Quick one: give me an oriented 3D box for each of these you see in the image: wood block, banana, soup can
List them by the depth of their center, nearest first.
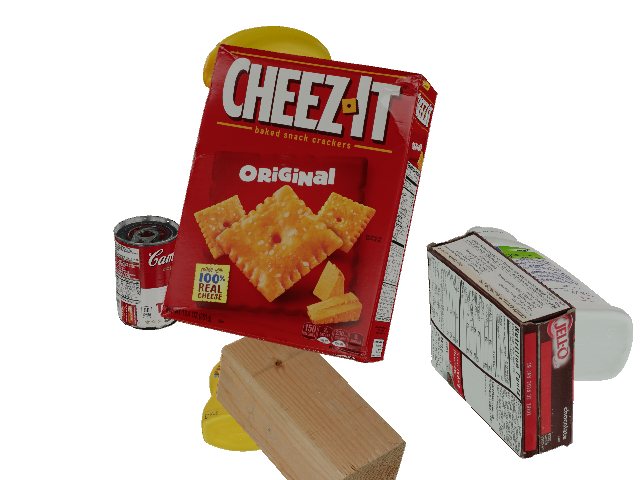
[{"bbox_3d":[-0.050,-0.181,1.048,0.197,0.070,0.037,-10,-35,-46],"label":"banana"},{"bbox_3d":[-0.180,0.034,1.116,0.068,0.102,0.068,2,25,-1],"label":"soup can"},{"bbox_3d":[-0.015,0.192,1.148,0.090,0.090,0.206,-23,50,-33],"label":"wood block"}]

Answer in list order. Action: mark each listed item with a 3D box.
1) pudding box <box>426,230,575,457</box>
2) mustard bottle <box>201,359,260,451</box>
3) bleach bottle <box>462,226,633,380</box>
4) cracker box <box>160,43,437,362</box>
[{"bbox_3d":[0.103,0.058,0.621,0.039,0.090,0.114,-14,28,-20],"label":"pudding box"},{"bbox_3d":[-0.093,0.186,1.340,0.096,0.058,0.191,-2,26,1],"label":"mustard bottle"},{"bbox_3d":[0.191,0.043,0.998,0.102,0.068,0.251,3,20,-11],"label":"bleach bottle"},{"bbox_3d":[-0.016,-0.028,0.805,0.164,0.214,0.072,11,-2,15],"label":"cracker box"}]
